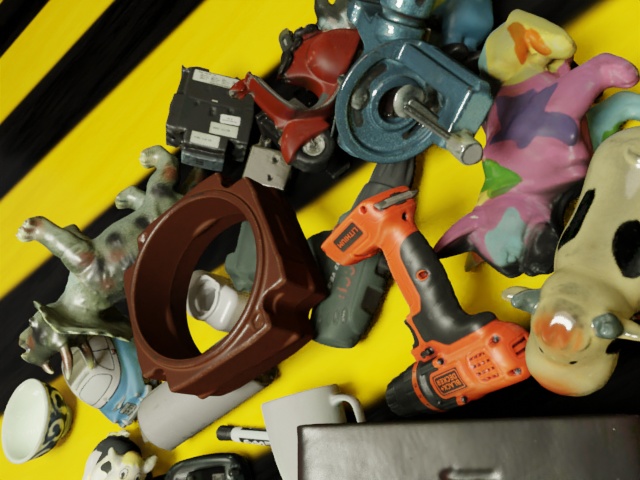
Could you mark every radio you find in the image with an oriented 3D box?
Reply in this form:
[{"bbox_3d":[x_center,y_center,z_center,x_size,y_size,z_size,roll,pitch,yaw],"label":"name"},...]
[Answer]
[{"bbox_3d":[0.107,0.170,0.400,0.230,0.131,0.073,-5,70,13],"label":"radio"}]

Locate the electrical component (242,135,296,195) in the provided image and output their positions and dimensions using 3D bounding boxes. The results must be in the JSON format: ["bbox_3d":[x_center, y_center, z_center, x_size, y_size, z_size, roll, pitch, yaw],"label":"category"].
[{"bbox_3d":[-0.069,-0.095,0.714,0.078,0.045,0.102,9,81,9],"label":"electrical component"}]

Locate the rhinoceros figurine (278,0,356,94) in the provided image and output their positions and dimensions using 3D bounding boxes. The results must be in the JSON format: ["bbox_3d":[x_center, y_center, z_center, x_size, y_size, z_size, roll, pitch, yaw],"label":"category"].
[{"bbox_3d":[0.034,-0.272,0.678,0.190,0.073,0.112,-41,54,18],"label":"rhinoceros figurine"}]

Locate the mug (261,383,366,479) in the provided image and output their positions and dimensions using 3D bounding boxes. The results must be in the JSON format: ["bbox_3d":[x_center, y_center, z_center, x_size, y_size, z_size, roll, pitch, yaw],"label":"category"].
[{"bbox_3d":[0.002,0.204,0.540,0.110,0.080,0.107,-21,74,24],"label":"mug"}]

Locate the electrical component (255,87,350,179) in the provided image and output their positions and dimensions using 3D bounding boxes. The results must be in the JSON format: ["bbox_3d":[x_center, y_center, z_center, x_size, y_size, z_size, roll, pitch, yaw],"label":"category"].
[{"bbox_3d":[-0.016,-0.127,0.662,0.075,0.047,0.119,-36,61,-13],"label":"electrical component"}]

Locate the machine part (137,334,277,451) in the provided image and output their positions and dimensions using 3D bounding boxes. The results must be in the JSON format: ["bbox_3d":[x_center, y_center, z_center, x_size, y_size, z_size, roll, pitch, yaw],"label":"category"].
[{"bbox_3d":[-0.137,0.180,0.645,0.243,0.079,0.079,-38,56,19],"label":"machine part"}]

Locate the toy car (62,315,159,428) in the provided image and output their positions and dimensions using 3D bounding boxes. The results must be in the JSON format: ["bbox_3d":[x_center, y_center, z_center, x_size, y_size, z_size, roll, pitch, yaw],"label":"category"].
[{"bbox_3d":[-0.304,0.180,0.751,0.109,0.103,0.162,-49,51,14],"label":"toy car"}]

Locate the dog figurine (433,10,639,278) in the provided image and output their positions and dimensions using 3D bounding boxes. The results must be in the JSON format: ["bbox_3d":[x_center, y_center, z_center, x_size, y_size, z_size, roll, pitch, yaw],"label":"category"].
[{"bbox_3d":[0.174,-0.073,0.489,0.219,0.108,0.192,-52,53,14],"label":"dog figurine"}]

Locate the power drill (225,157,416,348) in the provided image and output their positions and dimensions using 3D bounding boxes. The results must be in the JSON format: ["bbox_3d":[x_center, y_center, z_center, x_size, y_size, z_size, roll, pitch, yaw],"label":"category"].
[{"bbox_3d":[-0.001,-0.002,0.616,0.208,0.086,0.232,7,78,30],"label":"power drill"}]

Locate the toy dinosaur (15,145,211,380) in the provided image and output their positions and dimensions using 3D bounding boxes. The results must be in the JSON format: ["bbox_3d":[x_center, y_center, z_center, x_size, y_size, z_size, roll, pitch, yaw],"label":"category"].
[{"bbox_3d":[-0.237,0.006,0.718,0.405,0.131,0.192,-41,85,-22],"label":"toy dinosaur"}]

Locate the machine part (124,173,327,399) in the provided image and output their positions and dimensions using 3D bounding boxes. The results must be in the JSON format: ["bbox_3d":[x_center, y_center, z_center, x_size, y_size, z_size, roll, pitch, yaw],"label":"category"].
[{"bbox_3d":[-0.108,0.046,0.569,0.201,0.087,0.201,-36,58,20],"label":"machine part"}]

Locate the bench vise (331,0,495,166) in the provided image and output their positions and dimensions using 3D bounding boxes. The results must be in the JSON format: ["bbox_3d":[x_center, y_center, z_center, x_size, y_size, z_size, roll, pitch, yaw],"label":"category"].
[{"bbox_3d":[0.087,-0.150,0.475,0.223,0.129,0.241,-61,31,26],"label":"bench vise"}]

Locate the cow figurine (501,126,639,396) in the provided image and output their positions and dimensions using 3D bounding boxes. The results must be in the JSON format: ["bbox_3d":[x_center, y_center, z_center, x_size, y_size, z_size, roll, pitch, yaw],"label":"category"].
[{"bbox_3d":[0.197,0.013,0.363,0.086,0.127,0.195,22,86,42],"label":"cow figurine"}]

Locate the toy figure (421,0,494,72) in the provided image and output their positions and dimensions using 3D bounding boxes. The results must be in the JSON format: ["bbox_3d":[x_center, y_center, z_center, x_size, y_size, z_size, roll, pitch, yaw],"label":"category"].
[{"bbox_3d":[0.144,-0.268,0.593,0.089,0.082,0.180,-7,73,35],"label":"toy figure"}]

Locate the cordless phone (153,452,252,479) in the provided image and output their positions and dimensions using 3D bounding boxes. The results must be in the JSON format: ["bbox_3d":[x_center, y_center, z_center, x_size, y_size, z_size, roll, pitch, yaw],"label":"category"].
[{"bbox_3d":[-0.158,0.331,0.620,0.184,0.088,0.146,-30,59,38],"label":"cordless phone"}]

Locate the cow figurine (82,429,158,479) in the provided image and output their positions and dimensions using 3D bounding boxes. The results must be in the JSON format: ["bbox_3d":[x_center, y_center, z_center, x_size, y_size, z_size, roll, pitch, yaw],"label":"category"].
[{"bbox_3d":[-0.249,0.288,0.673,0.167,0.068,0.098,-26,43,51],"label":"cow figurine"}]

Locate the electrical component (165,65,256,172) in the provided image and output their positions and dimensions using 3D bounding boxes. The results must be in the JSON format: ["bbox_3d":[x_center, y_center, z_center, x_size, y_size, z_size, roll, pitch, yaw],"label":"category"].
[{"bbox_3d":[-0.150,-0.164,0.743,0.058,0.115,0.134,122,159,-67],"label":"electrical component"}]

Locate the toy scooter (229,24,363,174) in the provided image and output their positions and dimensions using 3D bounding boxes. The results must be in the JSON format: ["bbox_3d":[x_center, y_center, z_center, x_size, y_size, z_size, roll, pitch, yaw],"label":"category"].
[{"bbox_3d":[-0.021,-0.175,0.608,0.135,0.075,0.184,26,76,-1],"label":"toy scooter"}]
